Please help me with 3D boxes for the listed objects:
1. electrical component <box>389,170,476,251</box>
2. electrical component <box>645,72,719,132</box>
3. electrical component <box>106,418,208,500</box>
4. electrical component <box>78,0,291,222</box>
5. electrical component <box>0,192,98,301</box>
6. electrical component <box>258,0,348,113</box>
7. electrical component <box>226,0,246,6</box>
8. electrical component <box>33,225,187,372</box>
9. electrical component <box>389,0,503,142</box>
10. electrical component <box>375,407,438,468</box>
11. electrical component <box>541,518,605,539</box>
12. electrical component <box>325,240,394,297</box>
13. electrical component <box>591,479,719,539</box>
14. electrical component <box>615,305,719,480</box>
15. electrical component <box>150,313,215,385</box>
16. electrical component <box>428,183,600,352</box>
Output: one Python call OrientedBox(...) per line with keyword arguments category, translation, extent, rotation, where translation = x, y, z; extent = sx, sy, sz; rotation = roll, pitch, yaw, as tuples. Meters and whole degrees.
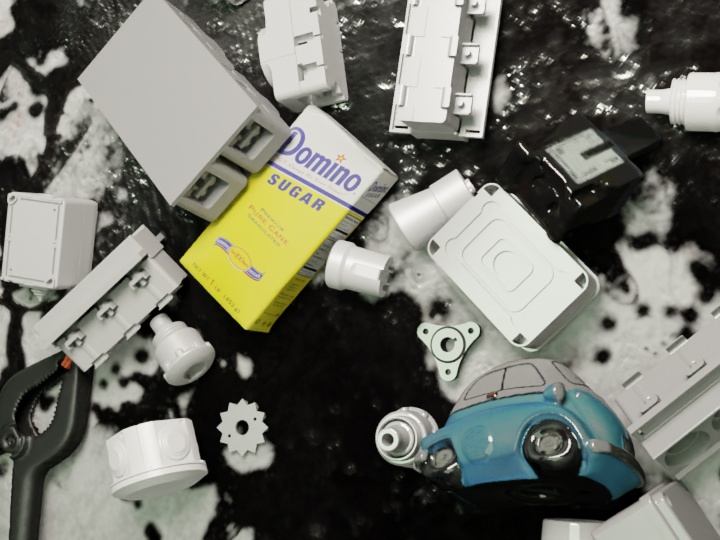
OrientedBox(category="electrical component", translation=(0.061, -0.050, 0.856), extent=(0.065, 0.044, 0.044), rotation=(-32, 73, 10))
OrientedBox(category="electrical component", translation=(0.243, -0.124, 0.793), extent=(0.062, 0.043, 0.043), rotation=(4, 85, 23))
OrientedBox(category="electrical component", translation=(-0.172, 0.159, 0.901), extent=(0.080, 0.080, 0.051), rotation=(-22, 71, 18))
OrientedBox(category="electrical component", translation=(-0.150, -0.140, 0.918), extent=(0.105, 0.060, 0.186), rotation=(-47, 56, 10))
OrientedBox(category="electrical component", translation=(-0.280, -0.020, 0.978), extent=(0.062, 0.061, 0.096), rotation=(8, 94, 22))
OrientedBox(category="electrical component", translation=(-0.050, -0.184, 0.910), extent=(0.056, 0.050, 0.089), rotation=(-11, 80, 20))
OrientedBox(category="electrical component", translation=(-0.101, -0.292, 0.912), extent=(0.109, 0.109, 0.056), rotation=(-33, 70, 15))
OrientedBox(category="electrical component", translation=(-0.215, 0.027, 0.938), extent=(0.121, 0.078, 0.063), rotation=(-41, 99, 12))
OrientedBox(category="electrical component", translation=(0.065, -0.170, 0.857), extent=(0.079, 0.063, 0.121), rotation=(7, 86, 22))
OrientedBox(category="electrical component", translation=(0.032, 0.130, 0.834), extent=(0.048, 0.062, 0.048), rotation=(-3, 83, 21))
OrientedBox(category="electrical component", translation=(0.158, 0.206, 0.781), extent=(0.055, 0.055, 0.047), rotation=(-1, 80, 21))
OrientedBox(category="electrical component", translation=(0.000, 0.000, 0.875), extent=(0.046, 0.040, 0.040), rotation=(15, 89, 16))
OrientedBox(category="electrical component", translation=(0.217, 0.204, 0.728), extent=(0.056, 0.109, 0.108), rotation=(-37, 72, 16))
OrientedBox(category="electrical component", translation=(0.246, 0.080, 0.752), extent=(0.121, 0.079, 0.063), rotation=(-42, 43, 12))
OrientedBox(category="electrical component", translation=(-0.158, 0.065, 0.926), extent=(0.048, 0.048, 0.062), rotation=(-46, 64, 11))
OrientedBox(category="electrical component", translation=(0.118, -0.001, 0.819), extent=(0.078, 0.057, 0.113), rotation=(-46, 70, 11))
